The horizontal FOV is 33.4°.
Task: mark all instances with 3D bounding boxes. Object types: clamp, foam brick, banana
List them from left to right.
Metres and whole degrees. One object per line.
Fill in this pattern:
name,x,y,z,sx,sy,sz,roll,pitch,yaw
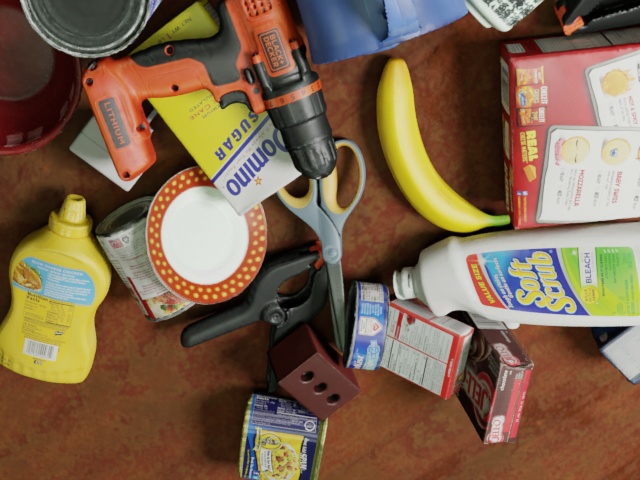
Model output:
clamp,-0.042,0.077,1.061,0.172,0.039,0.120,-41,123,16
foam brick,-0.006,0.130,1.052,0.053,0.051,0.078,-39,126,9
banana,0.098,-0.074,0.991,0.069,0.037,0.197,-38,111,-1
clamp,0.301,-0.231,0.894,0.210,0.036,0.164,-32,142,28

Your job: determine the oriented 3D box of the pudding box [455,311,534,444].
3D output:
pudding box,0.164,0.130,1.039,0.039,0.113,0.090,3,115,-12

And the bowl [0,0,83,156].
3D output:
bowl,-0.285,-0.159,0.946,0.162,0.055,0.162,1,115,1

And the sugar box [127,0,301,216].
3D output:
sugar box,-0.088,-0.118,0.957,0.093,0.048,0.176,-35,101,14

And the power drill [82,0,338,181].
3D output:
power drill,-0.092,-0.115,0.905,0.187,0.057,0.184,-20,103,3

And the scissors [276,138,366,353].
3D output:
scissors,-0.007,0.001,1.010,0.096,0.016,0.202,11,98,6

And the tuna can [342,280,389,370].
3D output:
tuna can,0.044,0.083,1.035,0.033,0.086,0.086,7,115,-4

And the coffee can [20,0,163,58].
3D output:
coffee can,-0.177,-0.216,0.871,0.103,0.140,0.103,0,115,1

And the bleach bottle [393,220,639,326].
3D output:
bleach bottle,0.194,0.040,1.000,0.251,0.068,0.102,-5,100,18

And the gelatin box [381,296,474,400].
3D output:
gelatin box,0.102,0.104,1.052,0.089,0.030,0.073,24,119,30

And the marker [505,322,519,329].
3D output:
marker,0.196,0.030,1.044,0.020,0.020,0.121,5,115,-2

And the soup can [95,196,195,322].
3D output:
soup can,-0.161,0.018,1.019,0.068,0.068,0.102,-23,112,11

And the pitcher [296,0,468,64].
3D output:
pitcher,0.023,-0.267,0.833,0.149,0.144,0.243,-4,112,44

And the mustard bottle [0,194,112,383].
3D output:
mustard bottle,-0.255,0.044,1.038,0.096,0.058,0.192,16,114,-2

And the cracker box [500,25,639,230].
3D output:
cracker box,0.271,-0.104,0.953,0.213,0.072,0.164,-6,116,3

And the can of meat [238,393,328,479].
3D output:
can of meat,-0.039,0.208,1.104,0.084,0.057,0.102,8,127,-1
